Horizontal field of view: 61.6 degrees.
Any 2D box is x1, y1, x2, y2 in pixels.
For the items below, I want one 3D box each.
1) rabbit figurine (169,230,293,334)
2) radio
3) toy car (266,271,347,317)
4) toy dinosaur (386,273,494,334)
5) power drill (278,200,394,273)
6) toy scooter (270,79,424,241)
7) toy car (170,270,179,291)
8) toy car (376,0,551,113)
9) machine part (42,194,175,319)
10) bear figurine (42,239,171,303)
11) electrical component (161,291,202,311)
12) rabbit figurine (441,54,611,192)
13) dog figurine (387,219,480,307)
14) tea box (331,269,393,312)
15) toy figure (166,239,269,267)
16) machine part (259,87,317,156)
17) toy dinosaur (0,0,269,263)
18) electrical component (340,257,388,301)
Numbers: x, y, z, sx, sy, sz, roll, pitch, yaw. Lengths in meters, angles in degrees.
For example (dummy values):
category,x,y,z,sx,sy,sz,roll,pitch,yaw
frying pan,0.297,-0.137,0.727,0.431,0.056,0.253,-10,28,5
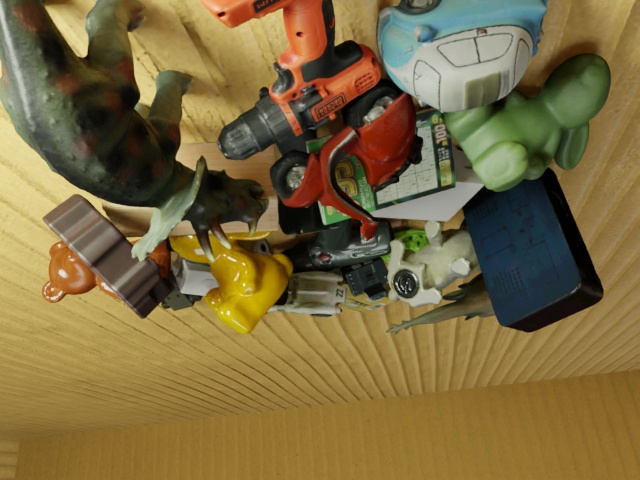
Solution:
category,x,y,z,sx,sy,sz,roll,pitch,yaw
rabbit figurine,-0.127,0.024,0.760,0.173,0.122,0.162,43,91,-17
radio,0.292,0.002,0.761,0.073,0.230,0.131,16,143,-38
toy car,-0.053,0.091,0.922,0.202,0.073,0.056,0,160,15
toy dinosaur,0.348,0.099,1.052,0.471,0.105,0.198,-11,163,-28
power drill,-0.002,-0.003,0.868,0.232,0.086,0.207,-10,150,12
toy scooter,0.047,-0.078,0.596,0.184,0.075,0.135,-40,104,1
toy car,-0.290,0.074,1.003,0.202,0.053,0.089,-1,165,-17
toy car,0.138,-0.173,0.510,0.162,0.103,0.109,-7,155,8
machine part,-0.259,0.018,0.659,0.056,0.179,0.179,-46,162,-19
bear figurine,-0.337,0.036,0.847,0.196,0.120,0.132,6,149,-12
electrical component,-0.287,0.110,1.095,0.102,0.045,0.078,-21,122,25
rabbit figurine,0.256,-0.129,0.616,0.170,0.121,0.159,-36,147,23
dog figurine,0.212,0.035,0.894,0.172,0.121,0.190,-33,165,36
tea box,0.066,0.090,1.085,0.098,0.068,0.169,-24,148,34
toy figure,-0.163,0.008,0.860,0.180,0.082,0.089,13,161,-42
machine part,-0.027,-0.132,0.639,0.084,0.039,0.138,-10,153,-3
toy dinosaur,-0.197,-0.104,0.488,0.131,0.192,0.404,-16,154,18
electrical component,0.079,0.063,0.924,0.075,0.047,0.119,-22,-165,1
